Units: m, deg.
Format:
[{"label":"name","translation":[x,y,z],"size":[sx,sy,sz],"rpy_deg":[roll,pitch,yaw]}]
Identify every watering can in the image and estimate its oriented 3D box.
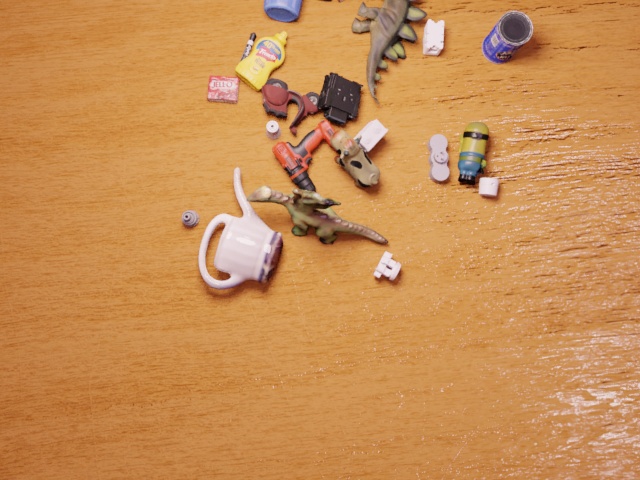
[{"label":"watering can","translation":[-0.209,-0.019,1.457],"size":[0.224,0.103,0.350],"rpy_deg":[18,82,-1]}]

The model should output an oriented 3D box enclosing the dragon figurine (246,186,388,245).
[{"label":"dragon figurine","translation":[0.004,-0.071,1.404],"size":[0.410,0.241,0.123],"rpy_deg":[13,81,2]}]
